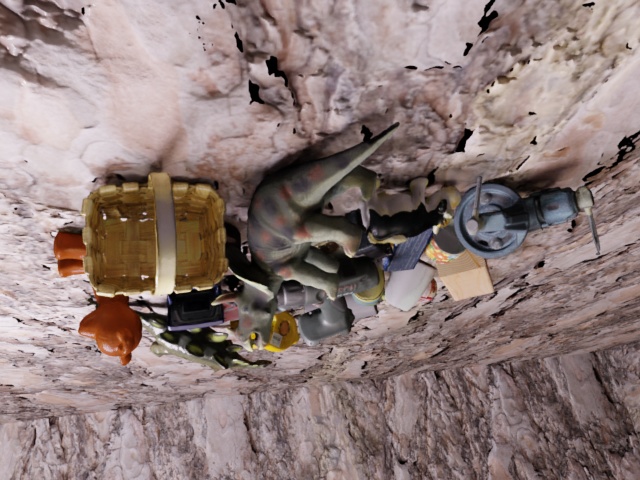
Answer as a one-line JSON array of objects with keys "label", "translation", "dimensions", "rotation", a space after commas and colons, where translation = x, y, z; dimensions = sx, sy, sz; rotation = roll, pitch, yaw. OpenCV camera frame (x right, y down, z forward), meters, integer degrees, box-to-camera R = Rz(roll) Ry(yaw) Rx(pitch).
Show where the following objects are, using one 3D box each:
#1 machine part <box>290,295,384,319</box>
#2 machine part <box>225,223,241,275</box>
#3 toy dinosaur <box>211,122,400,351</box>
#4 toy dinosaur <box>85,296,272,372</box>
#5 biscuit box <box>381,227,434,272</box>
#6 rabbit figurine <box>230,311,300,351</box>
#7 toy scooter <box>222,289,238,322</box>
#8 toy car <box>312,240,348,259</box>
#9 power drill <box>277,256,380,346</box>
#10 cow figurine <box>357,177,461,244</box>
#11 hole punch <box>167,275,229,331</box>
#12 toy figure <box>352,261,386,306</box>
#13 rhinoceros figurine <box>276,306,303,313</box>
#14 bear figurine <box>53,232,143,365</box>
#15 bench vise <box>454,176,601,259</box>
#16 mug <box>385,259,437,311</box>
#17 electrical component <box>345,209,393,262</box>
[{"label": "machine part", "translation": [0.050, 0.158, 1.289], "dimensions": [0.243, 0.079, 0.079], "rotation": [-13, 157, 8]}, {"label": "machine part", "translation": [-0.216, 0.024, 0.904], "dimensions": [0.179, 0.056, 0.179], "rotation": [-6, 158, -2]}, {"label": "toy dinosaur", "translation": [-0.042, -0.021, 0.755], "dimensions": [0.192, 0.131, 0.404], "rotation": [15, 126, -6]}, {"label": "toy dinosaur", "translation": [-0.311, 0.222, 1.232], "dimensions": [0.471, 0.105, 0.199], "rotation": [23, 159, -24]}, {"label": "biscuit box", "translation": [0.150, -0.003, 0.958], "dimensions": [0.063, 0.059, 0.202], "rotation": [-7, 157, -6]}, {"label": "rabbit figurine", "translation": [-0.141, 0.209, 1.328], "dimensions": [0.173, 0.122, 0.162], "rotation": [-1, 164, 36]}, {"label": "toy scooter", "translation": [-0.202, 0.136, 1.153], "dimensions": [0.135, 0.075, 0.183], "rotation": [-13, 160, 14]}, {"label": "toy car", "translation": [-0.002, -0.003, 0.910], "dimensions": [0.073, 0.056, 0.201], "rotation": [-25, 153, 35]}, {"label": "power drill", "translation": [-0.009, 0.111, 0.976], "dimensions": [0.232, 0.086, 0.207], "rotation": [-17, 140, -10]}, {"label": "cow figurine", "translation": [0.145, -0.041, 0.818], "dimensions": [0.167, 0.098, 0.068], "rotation": [-3, 151, -12]}, {"label": "hole punch", "translation": [-0.240, 0.114, 1.028], "dimensions": [0.142, 0.092, 0.116], "rotation": [-9, -172, -10]}, {"label": "toy figure", "translation": [0.104, 0.098, 1.148], "dimensions": [0.082, 0.089, 0.180], "rotation": [-14, 156, -3]}, {"label": "rhinoceros figurine", "translation": [-0.034, 0.119, 1.172], "dimensions": [0.190, 0.073, 0.112], "rotation": [-15, 155, 17]}, {"label": "bear figurine", "translation": [-0.348, 0.095, 0.845], "dimensions": [0.132, 0.196, 0.120], "rotation": [1, 158, -20]}, {"label": "bench vise", "translation": [0.299, -0.034, 0.833], "dimensions": [0.224, 0.128, 0.240], "rotation": [0, -176, 35]}, {"label": "mug", "translation": [0.172, 0.083, 1.099], "dimensions": [0.080, 0.107, 0.110], "rotation": [24, -175, -28]}, {"label": "electrical component", "translation": [0.072, -0.012, 0.888], "dimensions": [0.048, 0.075, 0.119], "rotation": [-21, 159, 30]}]
